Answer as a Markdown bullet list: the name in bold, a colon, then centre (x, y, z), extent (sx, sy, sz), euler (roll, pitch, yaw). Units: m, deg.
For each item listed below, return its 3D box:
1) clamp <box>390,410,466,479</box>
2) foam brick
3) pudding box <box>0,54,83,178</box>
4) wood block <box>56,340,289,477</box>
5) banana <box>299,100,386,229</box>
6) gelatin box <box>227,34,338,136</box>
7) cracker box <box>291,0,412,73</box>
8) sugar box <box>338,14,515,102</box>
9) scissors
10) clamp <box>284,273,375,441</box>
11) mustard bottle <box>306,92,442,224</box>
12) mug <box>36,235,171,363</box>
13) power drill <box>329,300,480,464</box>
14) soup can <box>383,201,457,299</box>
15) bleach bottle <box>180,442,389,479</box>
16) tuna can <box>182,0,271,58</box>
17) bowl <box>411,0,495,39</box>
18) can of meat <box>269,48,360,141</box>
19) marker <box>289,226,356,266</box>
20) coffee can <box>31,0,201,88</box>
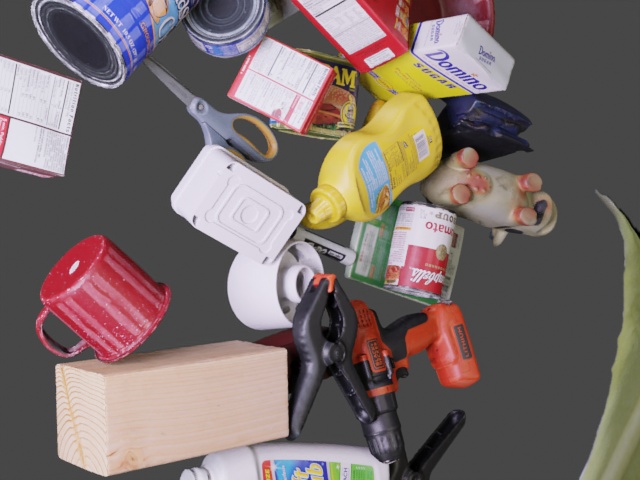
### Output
- **clamp**: centre (0.109, 0.281, 1.277), extent (0.164, 0.036, 0.210), euler (16, 78, -40)
- **foam brick**: centre (-0.026, 0.126, 1.138), extent (0.078, 0.051, 0.053), euler (-18, 104, -40)
- **pudding box**: centre (-0.267, -0.109, 0.918), extent (0.113, 0.039, 0.090), euler (16, 81, -43)
- **wood block**: centre (-0.136, 0.154, 1.014), extent (0.205, 0.090, 0.091), euler (-4, 95, -42)
- **banana**: centre (0.033, -0.073, 1.191), extent (0.197, 0.037, 0.069), euler (-50, 124, -29)
- **gelatin box**: centre (-0.037, -0.158, 1.081), extent (0.073, 0.089, 0.030), euler (-63, 171, 4)
- **cracker box**: centre (0.009, -0.300, 1.099), extent (0.213, 0.072, 0.164), euler (41, 40, -33)
- **sugar box**: centre (0.112, -0.193, 1.162), extent (0.093, 0.177, 0.048), euler (33, 71, -38)
- **scissors**: centre (-0.122, -0.111, 1.063), extent (0.201, 0.016, 0.096), euler (25, 76, -40)
- **clamp**: centre (0.000, 0.123, 1.099), extent (0.120, 0.039, 0.171), euler (-16, 97, -45)
- **mustard bottle**: centre (0.053, -0.075, 1.143), extent (0.191, 0.058, 0.096), euler (-40, 129, -33)
- **mug**: centre (-0.204, 0.057, 0.959), extent (0.117, 0.093, 0.081), euler (-39, 117, 7)
- **power drill**: centre (0.102, 0.150, 1.225), extent (0.187, 0.057, 0.184), euler (-7, 79, -45)
- **soup can**: centre (0.116, 0.012, 1.228), extent (0.068, 0.069, 0.102), euler (17, 82, -41)
- **bleach bottle**: centre (-0.038, 0.266, 1.128), extent (0.250, 0.068, 0.102), euler (10, 84, -40)
- **tuna can**: centre (-0.092, -0.223, 1.037), extent (0.033, 0.086, 0.086), euler (62, 42, -76)
- **bowl**: centre (0.136, -0.269, 1.261), extent (0.161, 0.055, 0.162), euler (-3, 94, -42)
- **can of meat**: centre (-0.005, -0.154, 1.140), extent (0.101, 0.058, 0.084), euler (5, 91, -42)
- **marker**: centre (-0.008, 0.001, 1.170), extent (0.120, 0.020, 0.020), euler (24, 76, -40)
- **coffee can**: centre (-0.172, -0.220, 0.954), extent (0.140, 0.103, 0.102), euler (-53, 124, -27)
